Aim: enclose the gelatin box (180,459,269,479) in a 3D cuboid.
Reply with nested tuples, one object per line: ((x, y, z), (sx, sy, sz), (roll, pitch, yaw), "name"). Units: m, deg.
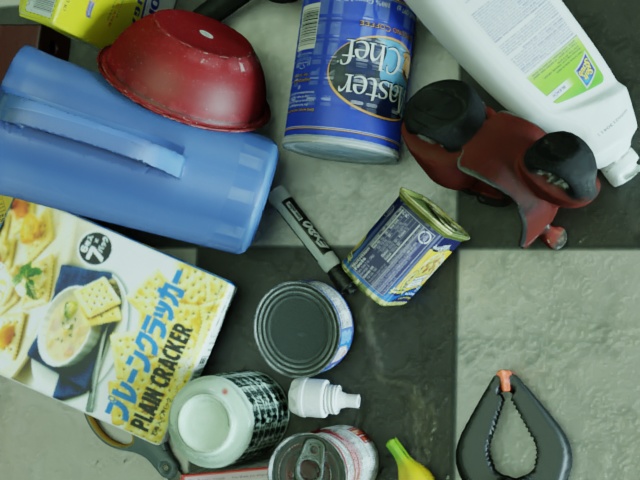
((-0.070, 0.213, 0.935), (0.089, 0.073, 0.030), (-8, 83, 9), "gelatin box")

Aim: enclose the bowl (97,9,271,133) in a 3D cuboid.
((-0.110, -0.158, 0.939), (0.162, 0.161, 0.055), (34, 119, 19), "bowl")

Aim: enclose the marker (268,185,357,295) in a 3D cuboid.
((-0.006, 0.001, 0.967), (0.020, 0.020, 0.121), (-41, 74, 12), "marker")

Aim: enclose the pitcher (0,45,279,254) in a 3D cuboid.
((-0.163, -0.072, 0.926), (0.242, 0.149, 0.145), (17, 130, -6), "pitcher")

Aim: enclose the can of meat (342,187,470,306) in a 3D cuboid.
((0.071, 0.008, 0.897), (0.057, 0.102, 0.084), (43, 101, 16), "can of meat")

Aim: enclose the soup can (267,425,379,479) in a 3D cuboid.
((0.006, 0.193, 0.901), (0.069, 0.102, 0.068), (-2, 85, 19), "soup can")

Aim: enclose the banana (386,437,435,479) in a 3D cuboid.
((0.060, 0.273, 0.912), (0.070, 0.037, 0.198), (21, 91, 33), "banana")

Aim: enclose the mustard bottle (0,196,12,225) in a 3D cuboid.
((-0.312, -0.007, 1.054), (0.096, 0.058, 0.191), (-22, 78, 16), "mustard bottle")

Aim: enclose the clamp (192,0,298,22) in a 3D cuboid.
((-0.053, -0.245, 0.977), (0.172, 0.039, 0.120), (19, 99, 42), "clamp")

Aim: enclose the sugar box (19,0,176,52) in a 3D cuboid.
((-0.195, -0.219, 0.970), (0.048, 0.176, 0.093), (21, 93, 22), "sugar box")

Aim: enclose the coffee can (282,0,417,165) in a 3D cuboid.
((0.027, -0.143, 0.925), (0.103, 0.102, 0.140), (7, 87, 20), "coffee can")

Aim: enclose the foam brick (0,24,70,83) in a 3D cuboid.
((-0.289, -0.172, 1.064), (0.051, 0.053, 0.078), (5, 87, 20), "foam brick")

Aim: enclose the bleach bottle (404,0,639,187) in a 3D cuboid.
((0.168, -0.144, 0.865), (0.102, 0.068, 0.251), (-40, 95, -8), "bleach bottle")

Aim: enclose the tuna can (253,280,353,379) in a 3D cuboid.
((-0.014, 0.078, 0.948), (0.086, 0.033, 0.086), (2, 93, 26), "tuna can")

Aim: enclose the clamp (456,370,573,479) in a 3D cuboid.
((0.153, 0.215, 0.880), (0.165, 0.036, 0.210), (-13, 79, 11), "clamp")

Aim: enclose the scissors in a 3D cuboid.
((-0.137, 0.192, 0.997), (0.202, 0.016, 0.096), (33, 96, 19), "scissors")
